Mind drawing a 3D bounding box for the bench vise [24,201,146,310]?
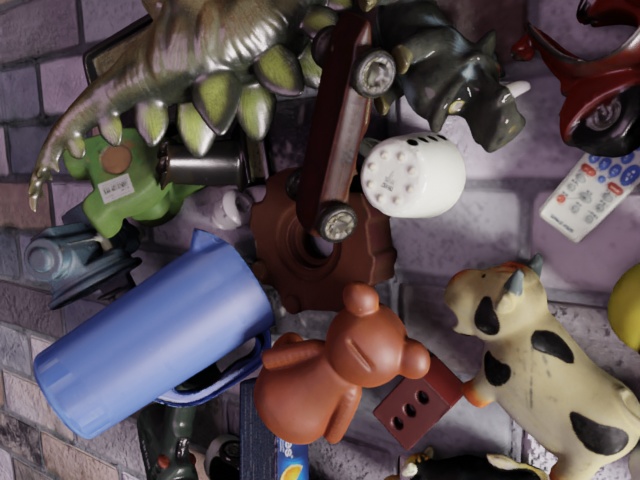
[{"bbox_3d":[-0.273,0.058,0.711,0.129,0.223,0.240,-30,92,0],"label":"bench vise"}]

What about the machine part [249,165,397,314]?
[{"bbox_3d":[-0.001,-0.002,0.593,0.180,0.056,0.179,6,100,33],"label":"machine part"}]

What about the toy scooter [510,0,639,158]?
[{"bbox_3d":[0.219,-0.161,0.399,0.183,0.075,0.135,-58,42,16],"label":"toy scooter"}]

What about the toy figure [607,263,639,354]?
[{"bbox_3d":[0.300,0.080,0.382,0.180,0.082,0.089,38,117,21],"label":"toy figure"}]

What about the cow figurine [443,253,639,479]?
[{"bbox_3d":[0.185,0.100,0.463,0.195,0.085,0.127,47,127,22],"label":"cow figurine"}]

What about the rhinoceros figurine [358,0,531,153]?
[{"bbox_3d":[0.101,-0.152,0.470,0.190,0.112,0.073,62,157,27],"label":"rhinoceros figurine"}]

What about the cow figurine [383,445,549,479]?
[{"bbox_3d":[0.137,0.248,0.531,0.168,0.068,0.098,7,97,30],"label":"cow figurine"}]

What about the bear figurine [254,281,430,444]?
[{"bbox_3d":[0.020,0.120,0.554,0.120,0.132,0.196,44,113,3],"label":"bear figurine"}]

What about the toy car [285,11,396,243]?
[{"bbox_3d":[0.017,-0.094,0.481,0.089,0.053,0.202,53,137,50],"label":"toy car"}]

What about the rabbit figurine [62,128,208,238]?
[{"bbox_3d":[-0.220,-0.077,0.687,0.159,0.170,0.121,-33,78,-8],"label":"rabbit figurine"}]

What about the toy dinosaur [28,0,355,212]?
[{"bbox_3d":[-0.112,-0.192,0.531,0.471,0.105,0.198,-27,85,7],"label":"toy dinosaur"}]

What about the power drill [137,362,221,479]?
[{"bbox_3d":[-0.179,0.261,0.717,0.232,0.086,0.207,36,118,54],"label":"power drill"}]

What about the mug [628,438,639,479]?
[{"bbox_3d":[0.301,0.195,0.407,0.107,0.081,0.109,-2,103,46],"label":"mug"}]

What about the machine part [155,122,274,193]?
[{"bbox_3d":[-0.118,-0.092,0.613,0.039,0.139,0.084,3,103,60],"label":"machine part"}]

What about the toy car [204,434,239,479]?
[{"bbox_3d":[-0.072,0.329,0.700,0.202,0.056,0.073,23,104,29],"label":"toy car"}]

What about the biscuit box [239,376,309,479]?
[{"bbox_3d":[-0.053,0.262,0.630,0.063,0.059,0.202,-15,68,34],"label":"biscuit box"}]

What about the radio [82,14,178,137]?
[{"bbox_3d":[-0.199,-0.205,0.684,0.230,0.073,0.131,-10,92,36],"label":"radio"}]
